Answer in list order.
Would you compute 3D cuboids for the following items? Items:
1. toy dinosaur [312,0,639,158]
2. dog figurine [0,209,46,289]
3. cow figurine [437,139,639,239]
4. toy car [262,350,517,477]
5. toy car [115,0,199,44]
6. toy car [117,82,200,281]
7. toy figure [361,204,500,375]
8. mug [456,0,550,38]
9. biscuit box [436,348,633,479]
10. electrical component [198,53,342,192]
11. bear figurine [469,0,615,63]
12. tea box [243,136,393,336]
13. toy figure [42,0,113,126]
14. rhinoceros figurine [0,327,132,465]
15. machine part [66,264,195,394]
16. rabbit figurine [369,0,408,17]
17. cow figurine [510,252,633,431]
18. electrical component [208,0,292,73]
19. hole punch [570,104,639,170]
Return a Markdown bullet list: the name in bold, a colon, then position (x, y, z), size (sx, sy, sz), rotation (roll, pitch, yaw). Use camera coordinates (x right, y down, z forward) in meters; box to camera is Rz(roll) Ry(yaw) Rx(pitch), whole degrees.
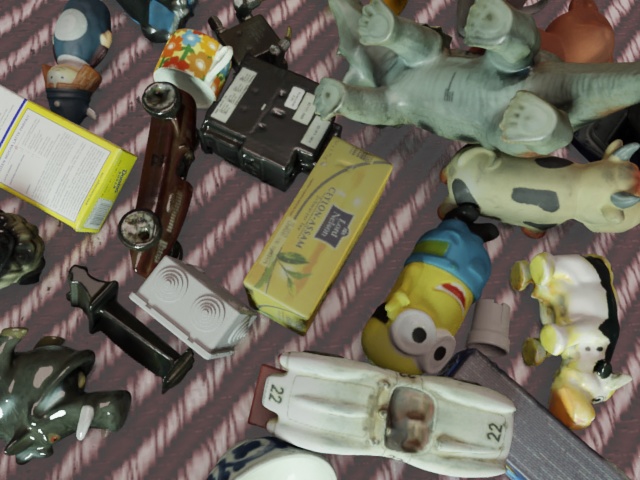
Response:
- **toy dinosaur**: position (0.141, -0.135, 0.483), size (0.405, 0.192, 0.131), rotation (28, 112, 35)
- **dog figurine**: position (-0.379, 0.019, 0.497), size (0.172, 0.121, 0.190), rotation (42, 59, 7)
- **cow figurine**: position (0.226, -0.053, 0.536), size (0.195, 0.127, 0.085), rotation (12, 73, 3)
- **toy car**: position (0.054, 0.138, 0.430), size (0.202, 0.056, 0.073), rotation (11, 85, -2)
- **toy car**: position (-0.189, -0.312, 0.619), size (0.161, 0.109, 0.103), rotation (47, 57, 3)
- **toy car**: position (-0.151, -0.059, 0.533), size (0.053, 0.089, 0.202), rotation (2, 69, -1)
- **toy figure**: position (0.108, 0.051, 0.516), size (0.082, 0.089, 0.180), rotation (31, 63, 4)
- **mug**: position (0.212, -0.288, 0.631), size (0.110, 0.107, 0.081), rotation (2, 71, -8)
- **biscuit box**: position (0.190, 0.186, 0.482), size (0.203, 0.059, 0.063), rotation (42, 75, 10)
- **electrical component**: position (-0.047, -0.122, 0.580), size (0.134, 0.058, 0.115), rotation (27, 73, 6)
- **bear figurine**: position (0.264, -0.203, 0.598), size (0.196, 0.132, 0.120), rotation (-21, 102, -7)
- **tea box**: position (-0.001, -0.002, 0.518), size (0.068, 0.098, 0.169), rotation (27, 72, 6)
- **toy figure**: position (-0.271, -0.196, 0.595), size (0.064, 0.057, 0.154), rotation (-9, 67, 34)
- **rhinoceros figurine**: position (-0.263, 0.134, 0.464), size (0.190, 0.073, 0.112), rotation (0, 69, -3)
- **machine part**: position (-0.178, 0.082, 0.494), size (0.139, 0.084, 0.039), rotation (41, 48, -2)
- **rabbit figurine**: position (0.075, -0.352, 0.646), size (0.173, 0.122, 0.162), rotation (-8, 72, -26)
- **cow figurine**: position (0.251, 0.094, 0.519), size (0.098, 0.068, 0.167), rotation (0, 71, -10)
- **electrical component**: position (-0.077, -0.237, 0.626), size (0.078, 0.045, 0.102), rotation (-24, 73, -13)
- **hole punch**: position (0.358, -0.122, 0.601), size (0.115, 0.092, 0.142), rotation (49, 69, -19)
